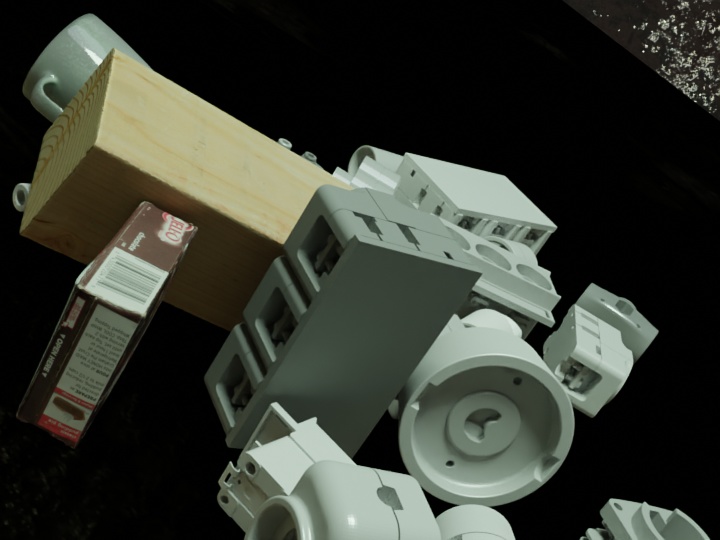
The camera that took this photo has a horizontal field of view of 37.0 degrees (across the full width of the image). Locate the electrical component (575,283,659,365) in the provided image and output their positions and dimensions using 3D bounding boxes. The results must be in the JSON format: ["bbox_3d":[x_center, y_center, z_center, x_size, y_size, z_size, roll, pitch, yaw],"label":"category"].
[{"bbox_3d":[0.246,0.048,1.037,0.077,0.043,0.079,37,24,12],"label":"electrical component"}]

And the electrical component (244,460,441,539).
[{"bbox_3d":[-0.016,0.135,0.486,0.059,0.095,0.053,17,28,-30],"label":"electrical component"}]

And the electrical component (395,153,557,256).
[{"bbox_3d":[0.102,-0.051,1.032,0.150,0.061,0.089,7,34,-44],"label":"electrical component"}]

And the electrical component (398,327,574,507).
[{"bbox_3d":[0.075,0.088,0.680,0.108,0.108,0.060,26,18,-14],"label":"electrical component"}]

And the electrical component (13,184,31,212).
[{"bbox_3d":[-0.191,-0.046,0.688,0.062,0.043,0.043,-3,42,-51],"label":"electrical component"}]

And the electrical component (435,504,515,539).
[{"bbox_3d":[0.062,0.161,0.583,0.055,0.055,0.047,27,21,-12],"label":"electrical component"}]

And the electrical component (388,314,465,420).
[{"bbox_3d":[0.059,0.069,0.741,0.077,0.065,0.047,15,29,-34],"label":"electrical component"}]

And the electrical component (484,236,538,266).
[{"bbox_3d":[0.130,-0.002,0.982,0.055,0.055,0.047,46,23,29],"label":"electrical component"}]

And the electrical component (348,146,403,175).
[{"bbox_3d":[0.033,-0.091,1.048,0.081,0.043,0.043,12,31,-37],"label":"electrical component"}]

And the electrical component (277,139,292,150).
[{"bbox_3d":[-0.074,-0.078,0.869,0.035,0.061,0.035,26,24,-13],"label":"electrical component"}]

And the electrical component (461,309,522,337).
[{"bbox_3d":[0.097,0.054,0.846,0.043,0.043,0.081,39,25,15],"label":"electrical component"}]

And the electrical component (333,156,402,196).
[{"bbox_3d":[-0.014,-0.064,0.927,0.074,0.052,0.138,31,23,-3],"label":"electrical component"}]

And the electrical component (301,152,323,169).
[{"bbox_3d":[-0.056,-0.054,0.821,0.043,0.081,0.043,27,24,-13],"label":"electrical component"}]

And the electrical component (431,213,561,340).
[{"bbox_3d":[0.097,0.012,0.902,0.121,0.063,0.078,25,25,-16],"label":"electrical component"}]

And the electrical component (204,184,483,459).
[{"bbox_3d":[-0.015,0.032,0.619,0.089,0.150,0.061,14,31,-36],"label":"electrical component"}]

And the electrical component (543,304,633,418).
[{"bbox_3d":[0.192,0.077,0.906,0.056,0.050,0.089,31,24,-3],"label":"electrical component"}]

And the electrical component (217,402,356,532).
[{"bbox_3d":[-0.036,0.114,0.567,0.081,0.042,0.064,42,27,23],"label":"electrical component"}]
